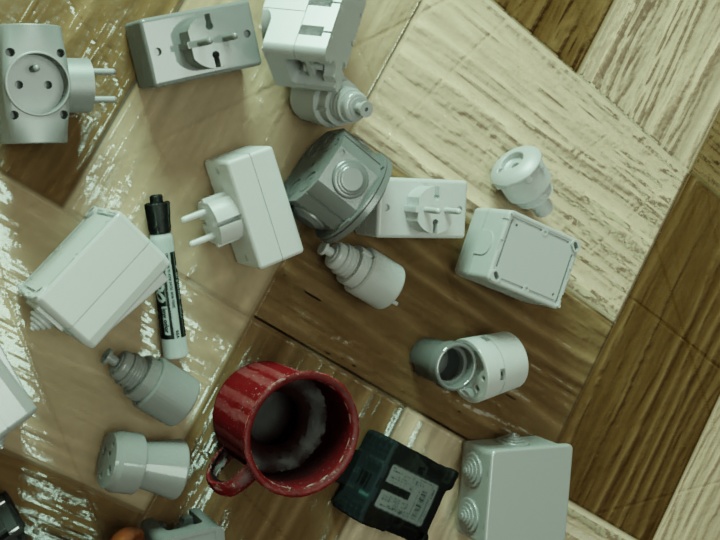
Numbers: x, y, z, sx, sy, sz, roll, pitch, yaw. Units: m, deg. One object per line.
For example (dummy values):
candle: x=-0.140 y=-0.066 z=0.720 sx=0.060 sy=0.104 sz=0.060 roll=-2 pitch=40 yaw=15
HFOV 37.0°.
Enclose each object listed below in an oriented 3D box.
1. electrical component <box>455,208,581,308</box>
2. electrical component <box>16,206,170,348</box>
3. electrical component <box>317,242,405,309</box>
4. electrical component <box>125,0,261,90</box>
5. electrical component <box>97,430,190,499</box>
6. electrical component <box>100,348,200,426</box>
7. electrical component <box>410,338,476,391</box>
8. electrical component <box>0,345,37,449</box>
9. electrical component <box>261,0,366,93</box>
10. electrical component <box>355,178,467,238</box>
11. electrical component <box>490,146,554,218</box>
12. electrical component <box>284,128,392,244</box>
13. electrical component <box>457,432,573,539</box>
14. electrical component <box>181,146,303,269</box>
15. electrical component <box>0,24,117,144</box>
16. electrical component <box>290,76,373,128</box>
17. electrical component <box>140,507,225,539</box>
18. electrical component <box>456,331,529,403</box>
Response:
electrical component: x=0.137 y=-0.009 z=0.914 sx=0.096 sy=0.061 sz=0.061 roll=21 pitch=86 yaw=-29
electrical component: x=-0.185 y=0.011 z=0.739 sx=0.096 sy=0.062 sz=0.061 roll=-50 pitch=116 yaw=-15
electrical component: x=0.000 y=0.000 z=0.852 sx=0.078 sy=0.040 sz=0.040 roll=31 pitch=81 yaw=-28
electrical component: x=-0.110 y=-0.159 z=0.752 sx=0.083 sy=0.076 sz=0.047 roll=-18 pitch=105 yaw=-26
electrical component: x=-0.157 y=0.141 z=0.780 sx=0.055 sy=0.045 sz=0.045 roll=14 pitch=89 yaw=-29
electrical component: x=-0.152 y=0.081 z=0.778 sx=0.078 sy=0.040 sz=0.040 roll=37 pitch=78 yaw=-27
electrical component: x=0.068 y=0.077 z=0.895 sx=0.040 sy=0.046 sz=0.040 roll=-4 pitch=98 yaw=-29
electrical component: x=-0.255 y=0.075 z=0.708 sx=0.061 sy=0.062 sz=0.096 roll=-38 pitch=112 yaw=-20
electrical component: x=-0.036 y=-0.181 z=0.786 sx=0.050 sy=0.056 sz=0.089 roll=69 pitch=33 yaw=-62
electrical component: x=0.051 y=-0.049 z=0.854 sx=0.083 sy=0.076 sz=0.047 roll=0 pitch=96 yaw=-29
electrical component: x=0.145 y=-0.072 z=0.922 sx=0.048 sy=0.048 sz=0.062 roll=-49 pitch=123 yaw=-15
electrical component: x=-0.018 y=-0.064 z=0.813 sx=0.051 sy=0.080 sz=0.080 roll=38 pitch=78 yaw=-22
electrical component: x=0.134 y=0.193 z=0.944 sx=0.100 sy=0.048 sz=0.099 roll=1 pitch=96 yaw=-29
electrical component: x=-0.094 y=-0.040 z=0.791 sx=0.076 sy=0.047 sz=0.083 roll=-24 pitch=107 yaw=-25
electrical component: x=-0.203 y=-0.124 z=0.723 sx=0.079 sy=0.044 sz=0.077 roll=-5 pitch=98 yaw=-28
electrical component: x=-0.019 y=-0.127 z=0.808 sx=0.040 sy=0.078 sz=0.040 roll=-15 pitch=115 yaw=-35
electrical component: x=-0.128 y=0.232 z=0.800 sx=0.050 sy=0.056 sz=0.089 roll=-8 pitch=100 yaw=-28
electrical component: x=0.110 y=0.081 z=0.915 sx=0.047 sy=0.055 sz=0.055 roll=-11 pitch=101 yaw=-31
